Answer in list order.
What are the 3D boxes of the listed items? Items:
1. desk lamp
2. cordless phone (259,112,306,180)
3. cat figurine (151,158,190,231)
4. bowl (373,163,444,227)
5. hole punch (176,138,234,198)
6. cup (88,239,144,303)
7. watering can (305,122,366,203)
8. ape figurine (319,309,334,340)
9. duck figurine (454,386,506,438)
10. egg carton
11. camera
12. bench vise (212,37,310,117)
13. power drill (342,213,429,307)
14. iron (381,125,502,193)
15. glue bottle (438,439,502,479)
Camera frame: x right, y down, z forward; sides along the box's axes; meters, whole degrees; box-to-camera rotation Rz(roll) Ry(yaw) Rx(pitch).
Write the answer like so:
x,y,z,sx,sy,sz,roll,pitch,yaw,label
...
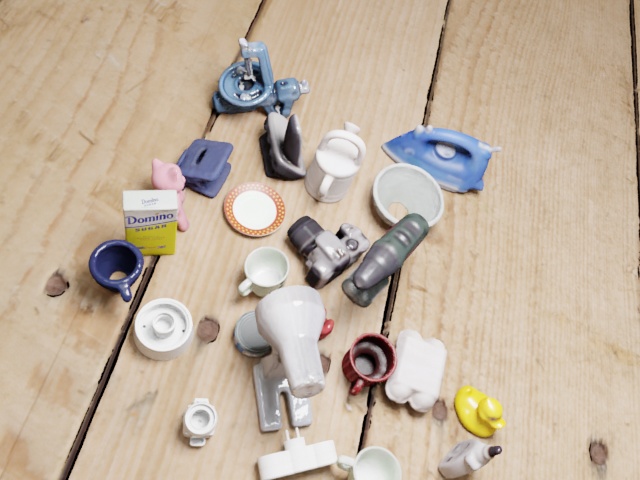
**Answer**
x,y,z,sx,sy,sz,roll,pitch,yaw,label
-0.048,0.207,0.987,0.118,0.213,0.203,-4,65,-17,desk lamp
-0.066,-0.227,1.214,0.094,0.185,0.147,-9,67,-19,cordless phone
-0.293,-0.094,1.123,0.067,0.117,0.127,-9,67,-19,cat figurine
0.186,-0.083,1.278,0.168,0.074,0.167,7,63,-13,bowl
-0.240,-0.157,1.184,0.101,0.091,0.109,23,60,-4,hole punch
-0.361,0.069,1.036,0.092,0.095,0.117,-18,70,-23,cup
0.036,-0.174,1.212,0.101,0.194,0.173,5,63,-13,watering can
-0.010,0.153,1.095,0.077,0.092,0.076,44,61,9,ape figurine
0.314,0.325,1.104,0.078,0.086,0.104,-29,75,-26,duck figurine
0.187,0.253,1.113,0.107,0.069,0.150,21,61,-5,egg carton
0.011,0.004,1.170,0.143,0.100,0.136,-36,78,-28,camera
-0.125,-0.360,1.244,0.208,0.219,0.121,-21,71,-24,bench vise
0.117,0.050,1.115,0.075,0.208,0.230,41,61,7,power drill
0.284,-0.212,1.331,0.258,0.141,0.119,18,61,-6,iron
0.274,0.383,1.014,0.078,0.173,0.037,-36,78,-27,glue bottle
